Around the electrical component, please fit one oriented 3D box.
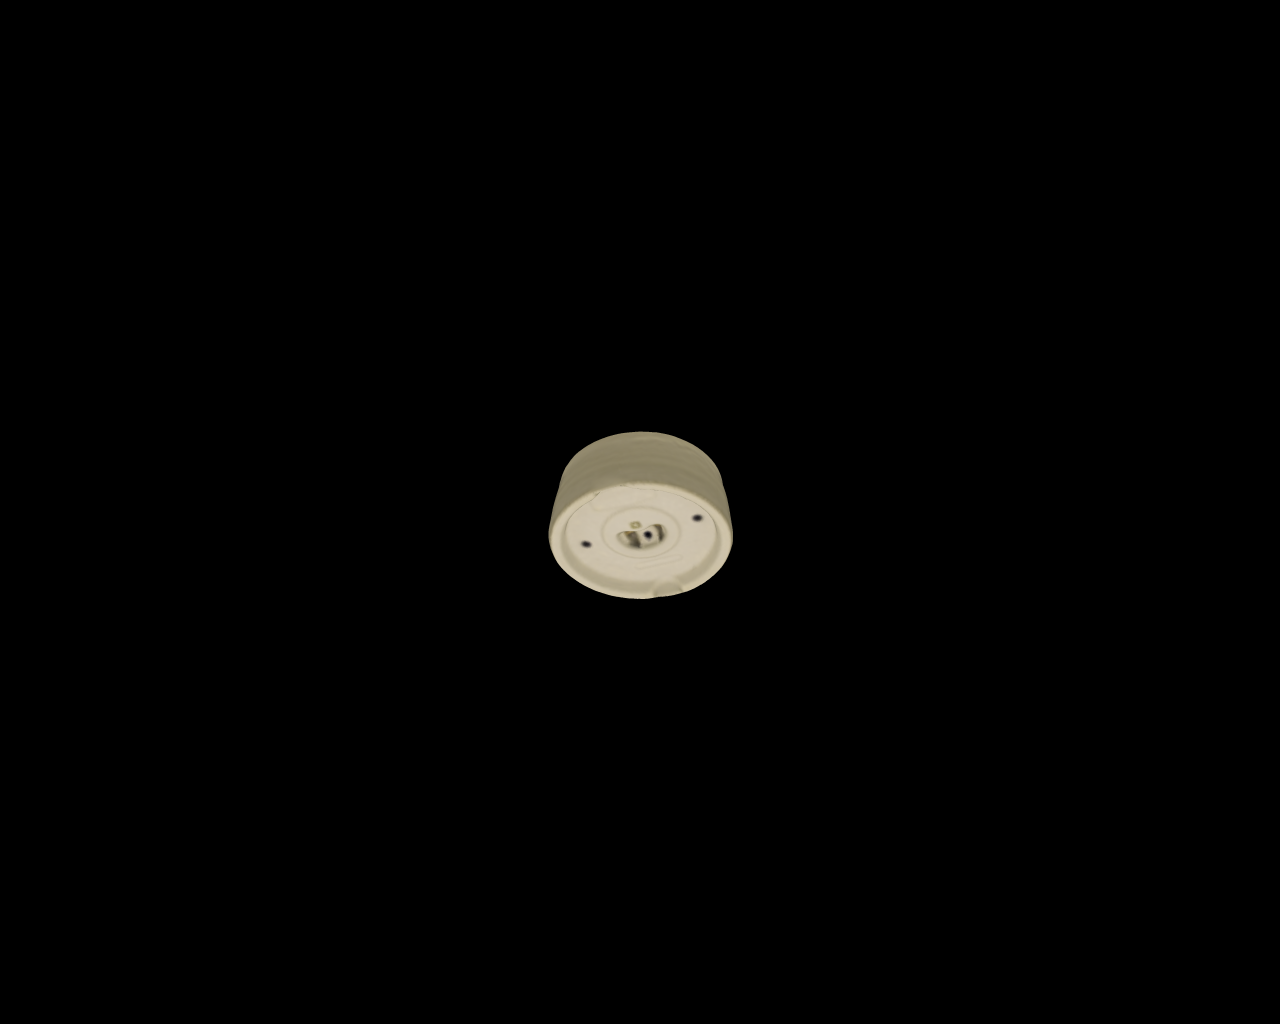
[{"bbox_3d":[0.001,-0.003,0.650,0.108,0.060,0.108,0,-42,0],"label":"electrical component"}]
